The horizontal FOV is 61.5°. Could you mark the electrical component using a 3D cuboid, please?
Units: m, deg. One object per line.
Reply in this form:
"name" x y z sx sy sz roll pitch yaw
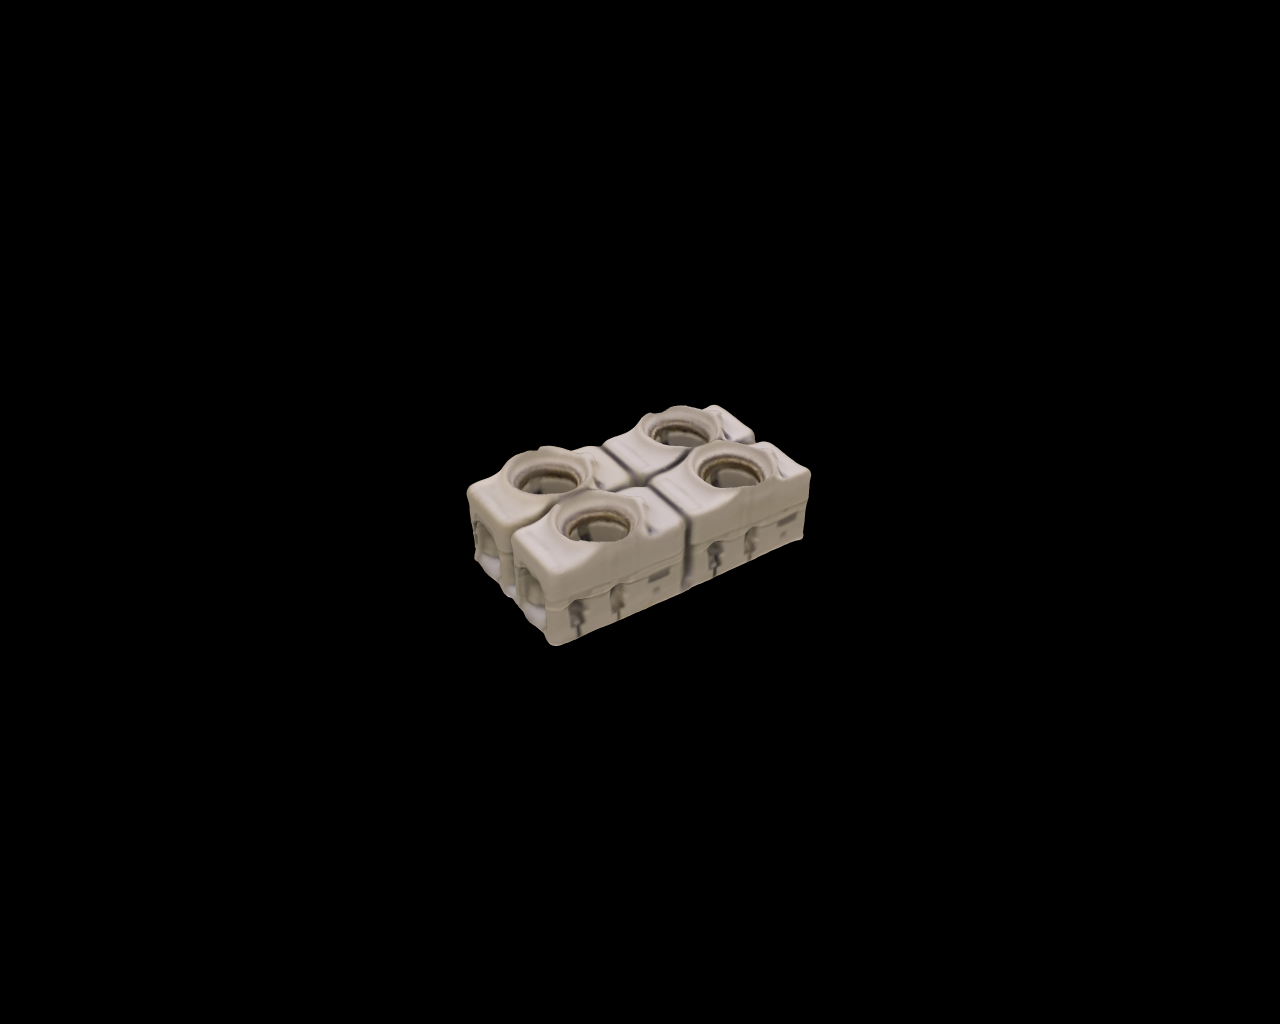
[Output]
"electrical component" 0.001 -0.003 0.650 0.186 0.060 0.105 -21 41 -26
